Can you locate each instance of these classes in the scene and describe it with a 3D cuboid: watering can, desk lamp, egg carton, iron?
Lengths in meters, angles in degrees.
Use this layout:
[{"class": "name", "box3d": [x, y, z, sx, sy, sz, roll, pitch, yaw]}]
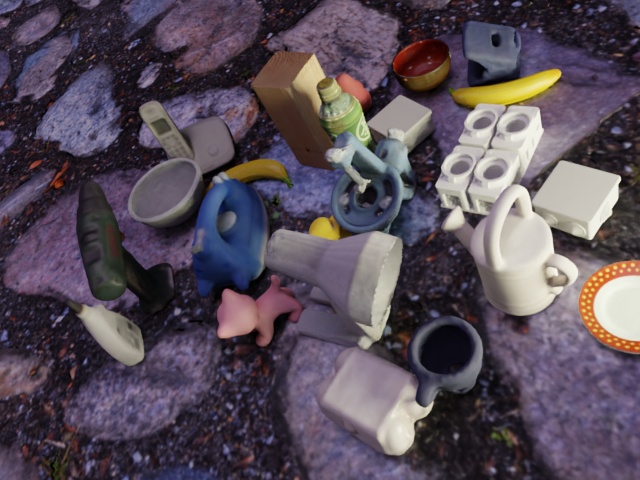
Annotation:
[{"class": "watering can", "box3d": [0.237, 0.008, 0.733, 0.172, 0.195, 0.101, 2, 56, 28]}, {"class": "desk lamp", "box3d": [0.027, 0.065, 0.783, 0.202, 0.214, 0.118, 7, 59, 31]}, {"class": "egg carton", "box3d": [0.069, 0.208, 0.749, 0.149, 0.070, 0.107, 20, 66, 37]}, {"class": "iron", "box3d": [-0.167, -0.035, 1.010, 0.118, 0.142, 0.258, -11, 51, 19]}]

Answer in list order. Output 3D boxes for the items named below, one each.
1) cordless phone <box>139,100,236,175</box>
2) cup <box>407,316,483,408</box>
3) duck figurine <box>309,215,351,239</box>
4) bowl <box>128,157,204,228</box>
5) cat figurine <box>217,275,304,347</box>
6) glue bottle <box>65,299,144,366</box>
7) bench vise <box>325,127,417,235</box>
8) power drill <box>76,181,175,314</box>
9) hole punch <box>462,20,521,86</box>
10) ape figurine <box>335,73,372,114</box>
[{"class": "cordless phone", "box3d": [-0.271, -0.222, 1.179, 0.147, 0.186, 0.094, -23, 48, 10]}, {"class": "cup", "box3d": [0.159, 0.167, 0.717, 0.091, 0.095, 0.118, 14, 63, 35]}, {"class": "duck figurine", "box3d": [0.009, 0.003, 0.928, 0.077, 0.086, 0.105, 29, 72, 40]}, {"class": "bowl", "box3d": [-0.299, -0.083, 1.161, 0.167, 0.075, 0.167, -14, 50, 17]}, {"class": "cat figurine", "box3d": [-0.103, 0.106, 0.884, 0.128, 0.118, 0.067, -40, 47, -6]}, {"class": "glue bottle", "box3d": [-0.358, 0.142, 0.949, 0.037, 0.174, 0.078, -28, 47, 5]}, {"class": "bench vise", "box3d": [0.068, -0.107, 0.892, 0.121, 0.220, 0.207, -9, 52, 21]}, {"class": "power drill", "box3d": [-0.347, 0.029, 1.007, 0.075, 0.209, 0.229, -28, 47, 6]}, {"class": "hole punch", "box3d": [0.312, -0.350, 1.043, 0.100, 0.091, 0.108, -7, 52, 23]}, {"class": "ape figurine", "box3d": [0.057, -0.291, 1.128, 0.075, 0.092, 0.078, 29, 71, 40]}]
